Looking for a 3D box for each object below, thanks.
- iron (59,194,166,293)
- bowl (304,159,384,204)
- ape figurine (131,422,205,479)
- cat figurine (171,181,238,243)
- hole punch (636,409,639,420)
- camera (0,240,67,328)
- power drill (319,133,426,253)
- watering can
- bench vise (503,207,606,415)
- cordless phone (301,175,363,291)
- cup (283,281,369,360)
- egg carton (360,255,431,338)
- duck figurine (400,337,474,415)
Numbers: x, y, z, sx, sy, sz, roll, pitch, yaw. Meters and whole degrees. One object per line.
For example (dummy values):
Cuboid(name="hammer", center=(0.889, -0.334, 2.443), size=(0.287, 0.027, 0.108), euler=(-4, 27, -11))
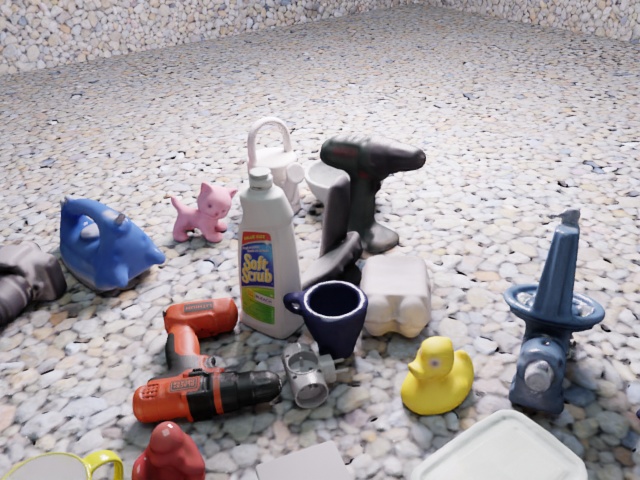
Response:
Cuboid(name="iron", center=(-0.390, -0.014, 0.986), size=(0.257, 0.141, 0.119), euler=(19, 38, 32))
Cuboid(name="bowl", center=(0.051, -0.109, 1.163), size=(0.167, 0.075, 0.167), euler=(-2, 32, 2))
Cuboid(name="ape figurine", center=(-0.161, 0.232, 0.611), size=(0.077, 0.092, 0.076), euler=(6, 33, 15))
Cuboid(name="cat figurine", center=(-0.216, -0.061, 1.067), size=(0.127, 0.118, 0.067), euler=(0, 32, 6))
Cuboid(name="hole punch", center=(0.433, 0.183, 0.638), size=(0.109, 0.091, 0.100), euler=(-16, 34, -19))
Cuboid(name="camera", center=(-0.502, 0.068, 0.901), size=(0.143, 0.101, 0.137), euler=(3, 32, 11))
Cuboid(name="power drill", center=(0.091, -0.090, 1.000), size=(0.076, 0.209, 0.228), euler=(-27, 39, -33))
Cuboid(name="watering can", center=(-0.087, -0.143, 1.116), size=(0.172, 0.194, 0.101), euler=(17, 37, 30))
Cuboid(name="bench vise", center=(0.290, 0.086, 0.686), size=(0.121, 0.220, 0.207), euler=(1, 32, 7))
Cuboid(name="cordless phone", center=(0.008, 0.003, 0.879), size=(0.094, 0.185, 0.148), euler=(10, 34, 20))
Cuboid(name="cup", center=(0.007, 0.116, 0.783), size=(0.117, 0.095, 0.092), euler=(6, 33, 15))
Cuboid(name="egg carton", center=(0.113, 0.080, 0.855), size=(0.107, 0.069, 0.150), euler=(1, 32, 6))
Cuboid(name="duck figurine", center=(0.148, 0.157, 0.711), size=(0.105, 0.086, 0.077), euler=(-21, 36, -27))
